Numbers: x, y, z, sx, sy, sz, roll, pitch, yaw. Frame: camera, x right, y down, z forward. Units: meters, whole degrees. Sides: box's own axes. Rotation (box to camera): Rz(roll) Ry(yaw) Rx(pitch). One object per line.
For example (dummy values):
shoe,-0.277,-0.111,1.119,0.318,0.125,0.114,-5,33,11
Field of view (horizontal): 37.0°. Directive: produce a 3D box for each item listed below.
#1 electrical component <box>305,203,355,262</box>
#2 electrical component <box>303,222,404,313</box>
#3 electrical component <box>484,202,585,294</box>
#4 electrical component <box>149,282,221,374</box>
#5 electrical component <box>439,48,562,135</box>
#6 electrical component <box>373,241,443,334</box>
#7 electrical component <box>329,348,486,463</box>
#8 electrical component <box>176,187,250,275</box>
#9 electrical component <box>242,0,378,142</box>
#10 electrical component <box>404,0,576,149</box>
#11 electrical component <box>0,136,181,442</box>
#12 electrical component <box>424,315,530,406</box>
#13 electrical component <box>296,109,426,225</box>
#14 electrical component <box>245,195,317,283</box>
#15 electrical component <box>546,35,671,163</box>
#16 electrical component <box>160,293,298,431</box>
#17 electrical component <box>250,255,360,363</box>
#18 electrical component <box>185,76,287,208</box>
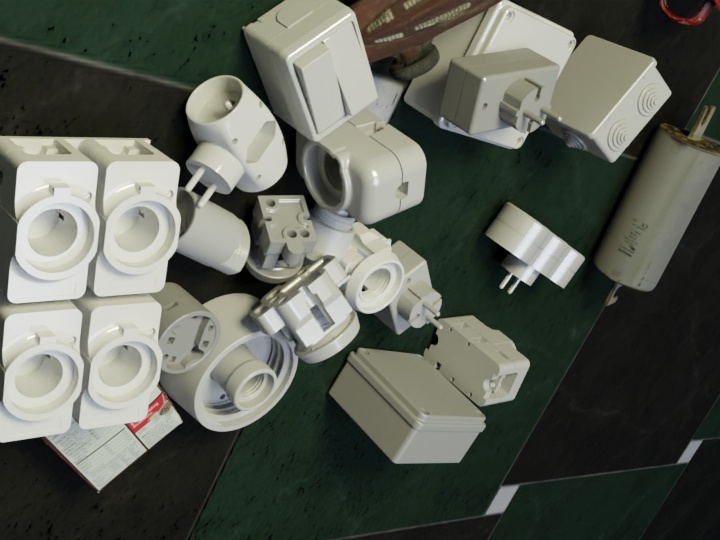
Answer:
electrical component,-0.024,-0.038,0.859,0.043,0.043,0.062,5,116,-47
electrical component,0.000,0.000,0.904,0.078,0.057,0.058,-23,135,-31
electrical component,0.165,-0.009,1.067,0.073,0.052,0.138,-55,143,6
electrical component,-0.140,0.042,0.805,0.055,0.047,0.055,-27,137,-28
electrical component,0.117,-0.127,0.804,0.083,0.076,0.047,-16,131,-36
electrical component,0.046,0.026,0.956,0.047,0.077,0.065,-36,141,-18
electrical component,0.045,0.129,1.017,0.109,0.109,0.056,11,115,-49
electrical component,-0.110,-0.026,0.782,0.043,0.043,0.081,-54,143,5
electrical component,-0.030,-0.137,0.753,0.062,0.061,0.096,-38,141,-16
electrical component,0.106,-0.163,0.874,0.109,0.056,0.108,8,115,-48
electrical component,-0.184,0.013,0.694,0.105,0.060,0.186,-4,115,-36
electrical component,0.118,0.089,1.072,0.056,0.089,0.050,-3,123,-44
electrical component,-0.004,-0.079,0.801,0.059,0.095,0.053,-24,136,-30
electrical component,-0.062,-0.022,0.821,0.048,0.066,0.055,-3,145,-24
electrical component,0.215,-0.152,0.961,0.099,0.100,0.048,-50,130,-1
electrical component,-0.100,0.080,0.867,0.108,0.060,0.108,-27,137,-28
electrical component,-0.037,0.034,0.833,0.078,0.058,0.057,-39,108,-16
electrical component,-0.094,-0.079,0.743,0.079,0.043,0.077,-58,146,-20
